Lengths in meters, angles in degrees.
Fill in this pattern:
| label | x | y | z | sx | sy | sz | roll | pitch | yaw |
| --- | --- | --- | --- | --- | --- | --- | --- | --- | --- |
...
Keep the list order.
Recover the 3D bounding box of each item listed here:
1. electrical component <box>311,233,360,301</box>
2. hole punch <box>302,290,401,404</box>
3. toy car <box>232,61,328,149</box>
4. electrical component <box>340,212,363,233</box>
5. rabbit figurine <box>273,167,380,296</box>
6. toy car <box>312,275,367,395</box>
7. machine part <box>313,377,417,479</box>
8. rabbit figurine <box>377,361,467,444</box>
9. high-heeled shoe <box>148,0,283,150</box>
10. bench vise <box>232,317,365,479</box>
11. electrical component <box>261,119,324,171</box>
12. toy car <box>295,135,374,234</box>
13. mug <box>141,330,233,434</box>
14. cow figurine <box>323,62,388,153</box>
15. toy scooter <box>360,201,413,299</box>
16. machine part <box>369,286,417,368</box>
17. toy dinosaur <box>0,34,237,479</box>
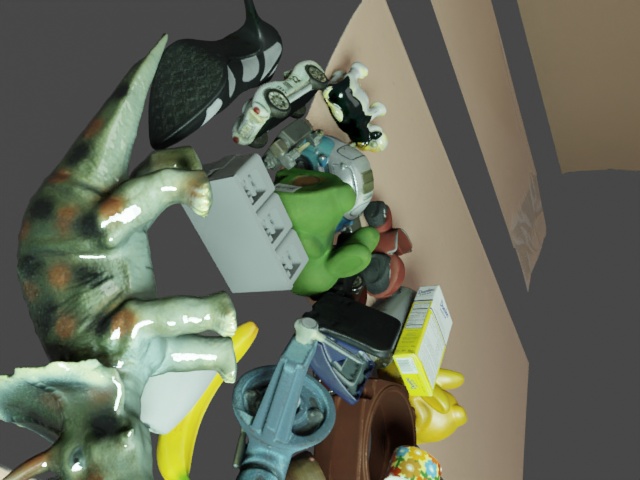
| label | x | y | z | sx | sy | sz | roll | pitch | yaw |
| --- | --- | --- | --- | --- | --- | --- | --- | --- | --- |
| electrical component | 0.025 | 0.032 | 0.808 | 0.047 | 0.075 | 0.119 | 46 | 51 | -46 |
| hole punch | 0.030 | 0.133 | 0.689 | 0.142 | 0.116 | 0.092 | -39 | 152 | -64 |
| toy car | -0.052 | -0.185 | 0.718 | 0.056 | 0.073 | 0.202 | 43 | 41 | -3 |
| electrical component | 0.054 | -0.019 | 0.914 | 0.094 | 0.021 | 0.063 | -40 | 118 | -55 |
| rabbit figurine | -0.001 | -0.002 | 0.725 | 0.121 | 0.159 | 0.170 | -58 | 148 | -58 |
| toy car | 0.027 | 0.140 | 0.813 | 0.089 | 0.053 | 0.202 | 83 | 26 | -43 |
| machine part | 0.077 | 0.317 | 0.831 | 0.200 | 0.087 | 0.201 | 32 | 60 | -52 |
| rabbit figurine | 0.173 | 0.277 | 0.959 | 0.173 | 0.162 | 0.122 | 53 | 52 | -14 |
| high-heeled shoe | -0.121 | -0.179 | 0.646 | 0.249 | 0.086 | 0.145 | -61 | 168 | -19 |
| bench vise | -0.048 | 0.195 | 0.577 | 0.223 | 0.129 | 0.240 | -45 | 156 | -60 |
| electrical component | -0.037 | -0.125 | 0.724 | 0.045 | 0.078 | 0.102 | 42 | 34 | -1 |
| toy car | 0.028 | -0.086 | 0.809 | 0.109 | 0.103 | 0.161 | -26 | 105 | -56 |
| mug | -0.151 | 0.120 | 0.509 | 0.109 | 0.081 | 0.107 | 39 | 58 | -27 |
| cow figurine | 0.065 | -0.207 | 0.922 | 0.167 | 0.068 | 0.098 | 59 | 45 | -29 |
| toy scooter | 0.124 | 0.029 | 0.973 | 0.135 | 0.075 | 0.184 | 38 | 49 | -51 |
| machine part | 0.123 | 0.149 | 0.944 | 0.243 | 0.079 | 0.079 | -35 | 114 | -54 |
| toy dinosaur | -0.176 | 0.022 | 0.437 | 0.192 | 0.131 | 0.405 | -10 | 73 | -18 |
